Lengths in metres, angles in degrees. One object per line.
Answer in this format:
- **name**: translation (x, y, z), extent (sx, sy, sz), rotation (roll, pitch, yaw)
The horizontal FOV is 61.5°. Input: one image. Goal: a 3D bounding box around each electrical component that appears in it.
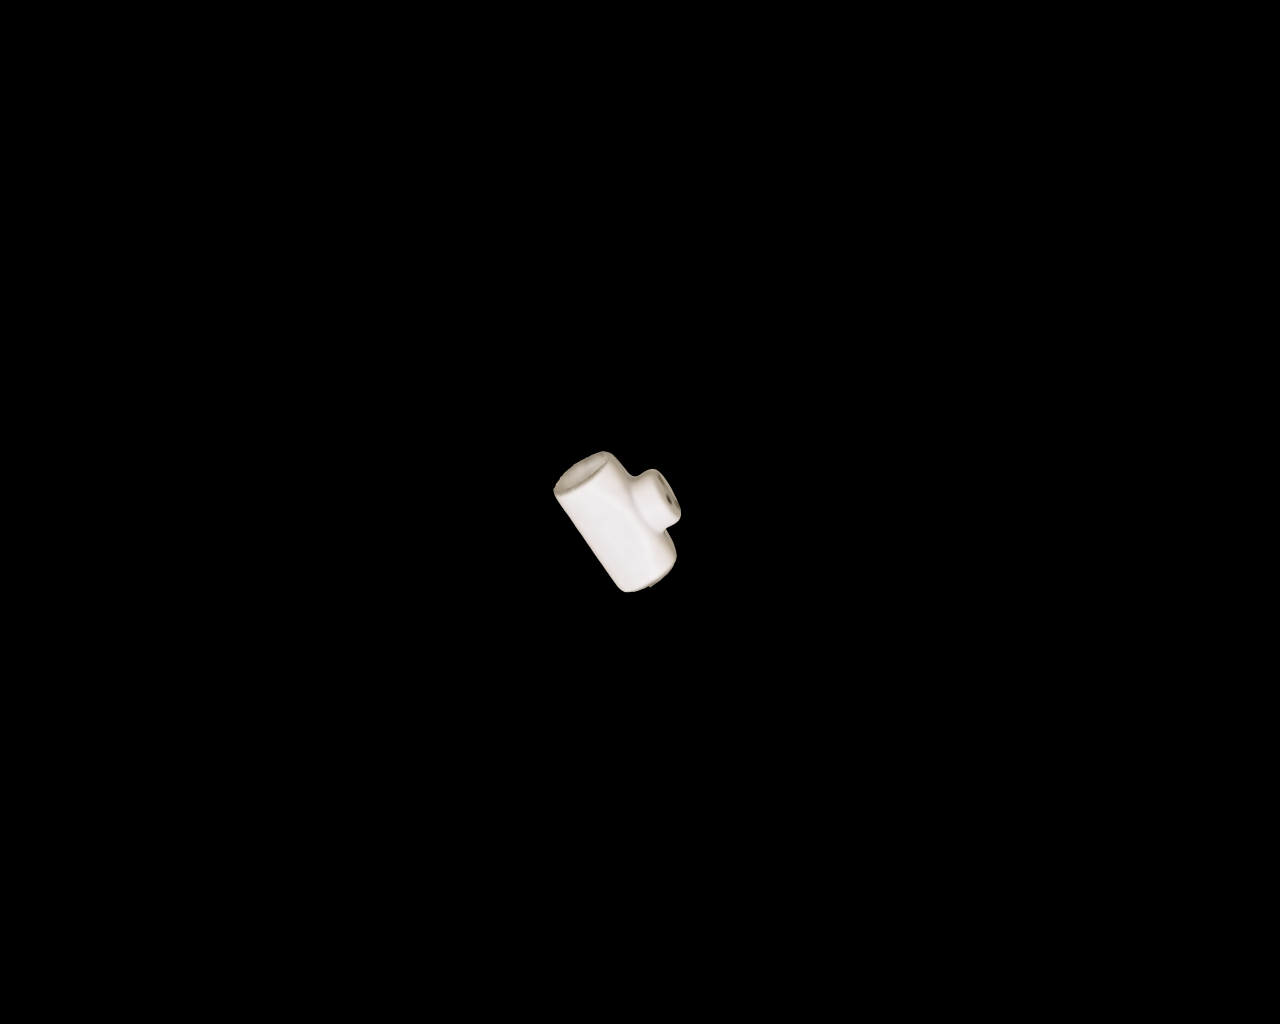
- **electrical component**: translation (0.001, -0.003, 0.650), extent (0.079, 0.077, 0.044), rotation (-30, 20, 12)
